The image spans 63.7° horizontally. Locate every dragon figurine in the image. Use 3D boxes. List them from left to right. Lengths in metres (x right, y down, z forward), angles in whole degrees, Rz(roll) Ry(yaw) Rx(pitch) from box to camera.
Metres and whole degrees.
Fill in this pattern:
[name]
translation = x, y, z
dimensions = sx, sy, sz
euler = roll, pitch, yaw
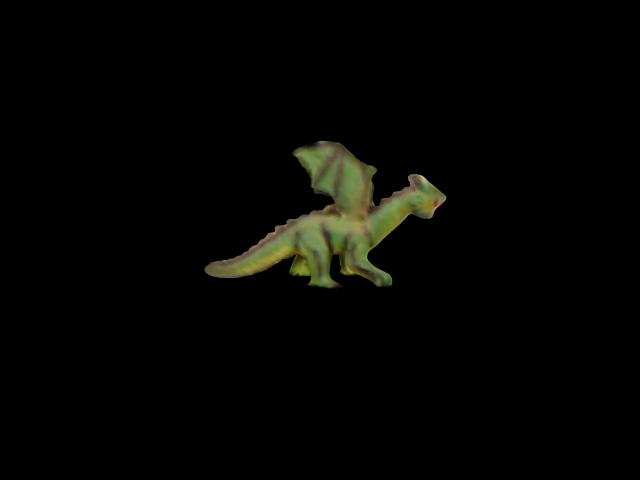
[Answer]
[dragon figurine]
translation = 0.003, -0.043, 0.850
dimensions = 0.410, 0.240, 0.123
euler = 1, 12, 2
